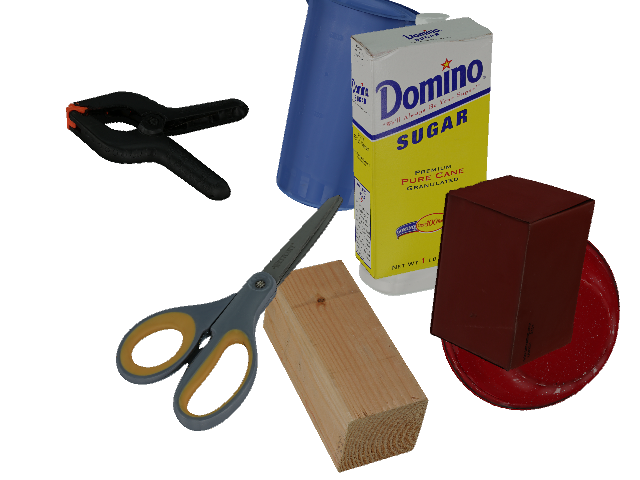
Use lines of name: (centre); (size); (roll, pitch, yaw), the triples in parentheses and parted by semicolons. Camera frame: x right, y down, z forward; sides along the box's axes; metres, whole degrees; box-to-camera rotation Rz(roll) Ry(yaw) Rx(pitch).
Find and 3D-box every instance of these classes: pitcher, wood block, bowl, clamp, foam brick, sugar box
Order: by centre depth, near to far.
foam brick: (0.091, 0.014, 0.516); (0.052, 0.078, 0.051); (-15, 30, -40)
sugar box: (0.072, -0.064, 0.766); (0.093, 0.176, 0.048); (-13, 33, -16)
bowl: (0.182, 0.068, 0.869); (0.162, 0.162, 0.055); (0, 8, -13)
clamp: (-0.150, -0.107, 1.011); (0.171, 0.120, 0.039); (20, -43, 0)
wood block: (0.022, 0.128, 1.130); (0.090, 0.090, 0.206); (-12, 47, -21)
pitcher: (0.034, -0.158, 1.225); (0.145, 0.243, 0.149); (10, 22, -11)

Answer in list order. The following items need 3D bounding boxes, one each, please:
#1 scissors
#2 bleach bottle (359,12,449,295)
scissors: (-0.059, 0.033, 0.681); (0.096, 0.201, 0.016); (11, -41, 13)
bleach bottle: (0.090, -0.080, 0.980); (0.102, 0.251, 0.068); (-10, 24, -26)
